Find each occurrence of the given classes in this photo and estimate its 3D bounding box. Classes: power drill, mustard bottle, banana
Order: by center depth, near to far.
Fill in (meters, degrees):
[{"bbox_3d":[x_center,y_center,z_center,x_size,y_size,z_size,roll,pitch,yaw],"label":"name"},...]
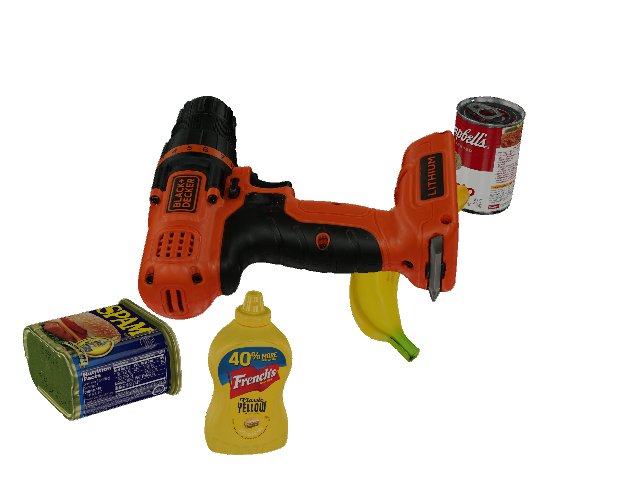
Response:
[{"bbox_3d":[-0.011,-0.028,0.654,0.187,0.057,0.184,-2,45,5],"label":"power drill"},{"bbox_3d":[0.066,0.014,0.851,0.069,0.197,0.037,26,-42,-2],"label":"banana"},{"bbox_3d":[-0.081,0.150,1.227,0.096,0.192,0.058,0,18,-13],"label":"mustard bottle"}]

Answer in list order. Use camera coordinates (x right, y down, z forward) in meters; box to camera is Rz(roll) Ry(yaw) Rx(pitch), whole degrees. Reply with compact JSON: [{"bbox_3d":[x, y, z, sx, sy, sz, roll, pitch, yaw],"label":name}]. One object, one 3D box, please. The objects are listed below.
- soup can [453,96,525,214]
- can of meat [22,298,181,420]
[{"bbox_3d":[0.166,-0.086,1.080,0.068,0.102,0.068,2,31,-2],"label":"soup can"},{"bbox_3d":[-0.165,0.088,0.797,0.083,0.057,0.102,-13,21,-32],"label":"can of meat"}]
